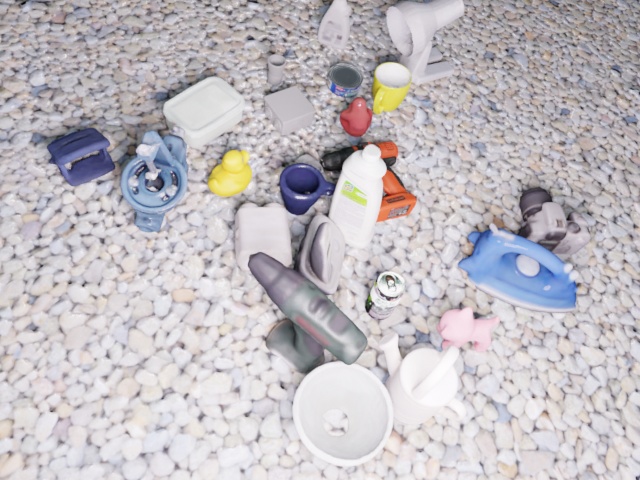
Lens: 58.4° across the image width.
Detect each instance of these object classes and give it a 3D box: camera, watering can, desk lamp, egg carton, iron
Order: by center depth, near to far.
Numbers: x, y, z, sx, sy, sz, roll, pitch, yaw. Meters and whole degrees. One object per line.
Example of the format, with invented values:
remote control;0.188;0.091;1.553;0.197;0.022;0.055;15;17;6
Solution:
watering can;0.168;0.227;0.943;0.173;0.194;0.101;22;57;3
egg carton;-0.111;-0.006;1.106;0.107;0.069;0.150;-2;59;-12
iron;0.414;0.053;1.128;0.258;0.141;0.119;24;58;5
camera;0.493;-0.047;1.229;0.143;0.101;0.137;2;58;-9
desk lamp;0.252;-0.492;1.388;0.204;0.213;0.117;-21;65;-22

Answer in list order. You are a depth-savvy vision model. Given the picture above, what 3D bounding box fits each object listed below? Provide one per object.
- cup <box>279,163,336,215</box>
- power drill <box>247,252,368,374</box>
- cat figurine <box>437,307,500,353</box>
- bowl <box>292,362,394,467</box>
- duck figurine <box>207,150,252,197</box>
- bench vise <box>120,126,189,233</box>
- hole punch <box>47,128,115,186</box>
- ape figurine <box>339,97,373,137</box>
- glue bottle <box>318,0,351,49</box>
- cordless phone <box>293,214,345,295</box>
cup;-0.027;-0.093;1.160;0.118;0.095;0.091;7;58;-7
power drill;-0.033;0.136;0.951;0.229;0.208;0.076;34;59;11
cat figurine;0.268;0.159;1.049;0.128;0.118;0.067;-3;59;-12
bowl;0.033;0.292;0.948;0.167;0.075;0.167;5;58;-8
duck figurine;-0.182;-0.144;1.167;0.077;0.086;0.105;41;60;15
bench vise;-0.309;-0.148;1.065;0.121;0.220;0.207;-1;59;-11
hole punch;-0.475;-0.176;1.127;0.109;0.091;0.101;-31;69;-25
ape figurine;0.086;-0.287;1.303;0.078;0.092;0.076;6;58;-7
glue bottle;0.044;-0.556;1.411;0.078;0.173;0.037;21;57;3
cordless phone;0.010;0.004;1.054;0.094;0.185;0.147;12;57;-3
